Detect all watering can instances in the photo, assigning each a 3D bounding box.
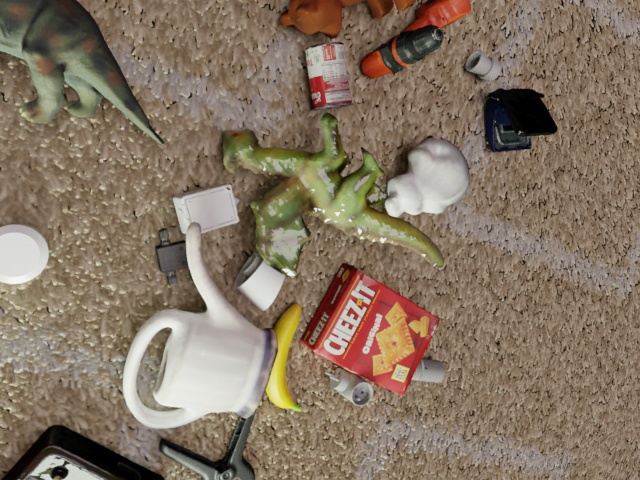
[{"bbox_3d":[-0.165,0.153,0.793,0.223,0.105,0.344,17,106,-24],"label":"watering can"}]

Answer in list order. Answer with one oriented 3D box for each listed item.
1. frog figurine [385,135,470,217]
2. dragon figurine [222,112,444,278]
[{"bbox_3d":[0.190,-0.106,0.937,0.161,0.124,0.134,-35,129,-28],"label":"frog figurine"},{"bbox_3d":[0.003,-0.042,0.829,0.245,0.121,0.410,-42,91,-16],"label":"dragon figurine"}]
